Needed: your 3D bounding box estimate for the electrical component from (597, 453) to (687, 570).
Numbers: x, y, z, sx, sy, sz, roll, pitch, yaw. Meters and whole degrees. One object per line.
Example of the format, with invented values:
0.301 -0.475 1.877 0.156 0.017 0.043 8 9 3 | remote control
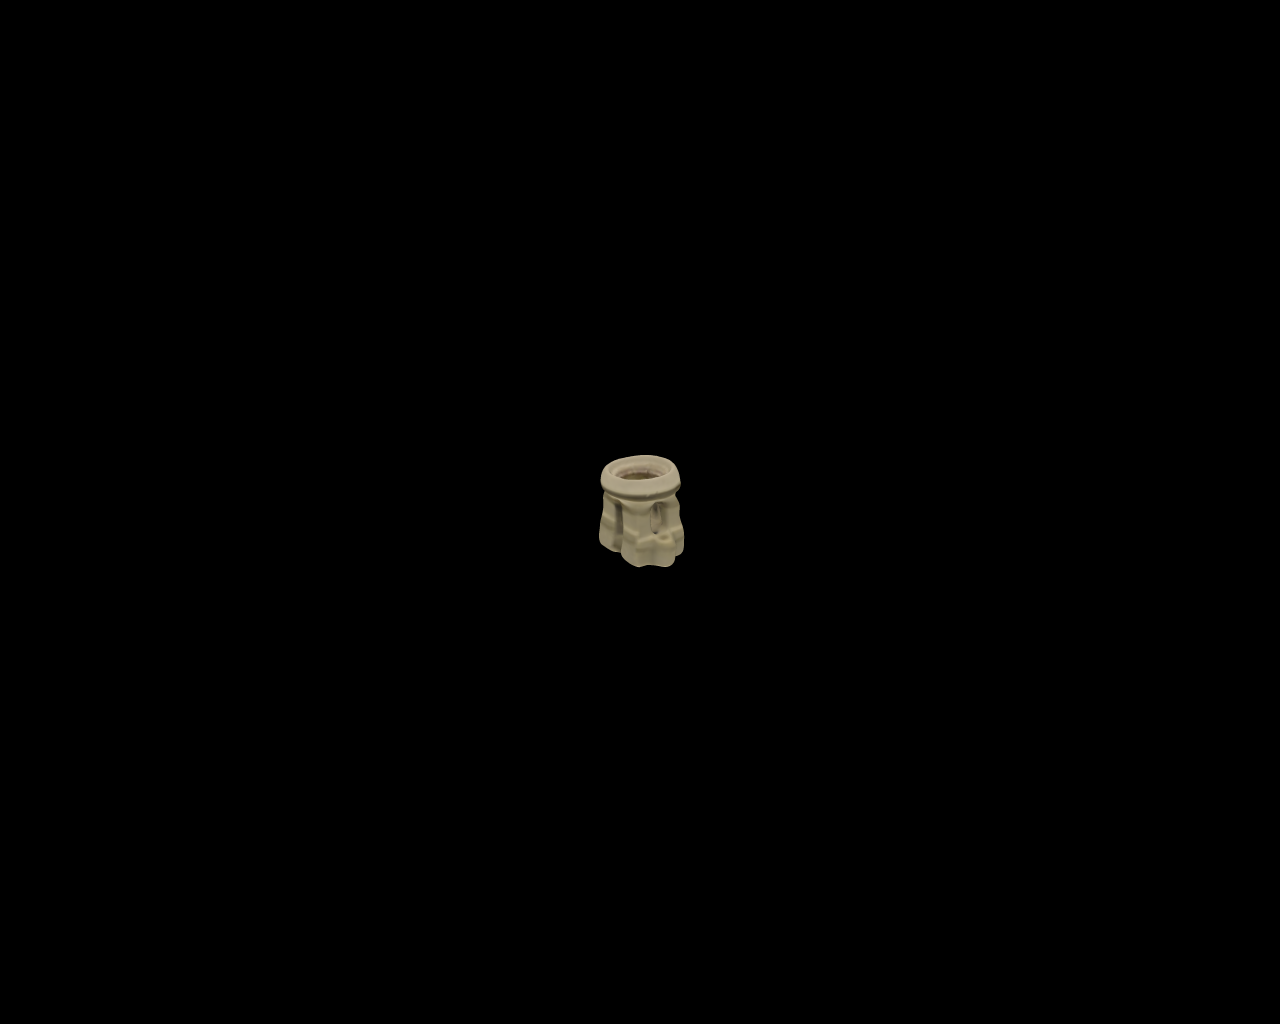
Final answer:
0.001 -0.003 0.650 0.048 0.055 0.066 -17 29 -32 | electrical component
